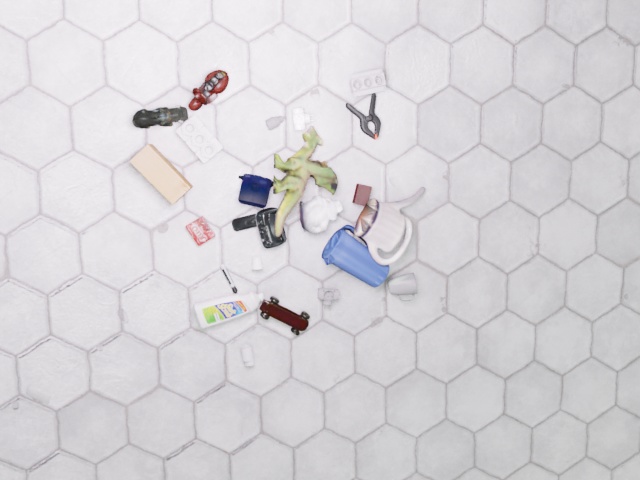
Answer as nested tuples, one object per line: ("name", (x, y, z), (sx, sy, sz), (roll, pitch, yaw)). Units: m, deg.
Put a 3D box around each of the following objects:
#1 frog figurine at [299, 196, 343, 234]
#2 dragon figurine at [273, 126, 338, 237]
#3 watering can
("frog figurine", (0.006, -0.095, 1.888), (0.159, 0.122, 0.139), (-9, 79, 6))
("dragon figurine", (-0.051, -0.210, 1.838), (0.243, 0.121, 0.415), (0, 78, -9))
("watering can", (0.257, -0.083, 1.906), (0.223, 0.103, 0.351), (29, 76, -22))
